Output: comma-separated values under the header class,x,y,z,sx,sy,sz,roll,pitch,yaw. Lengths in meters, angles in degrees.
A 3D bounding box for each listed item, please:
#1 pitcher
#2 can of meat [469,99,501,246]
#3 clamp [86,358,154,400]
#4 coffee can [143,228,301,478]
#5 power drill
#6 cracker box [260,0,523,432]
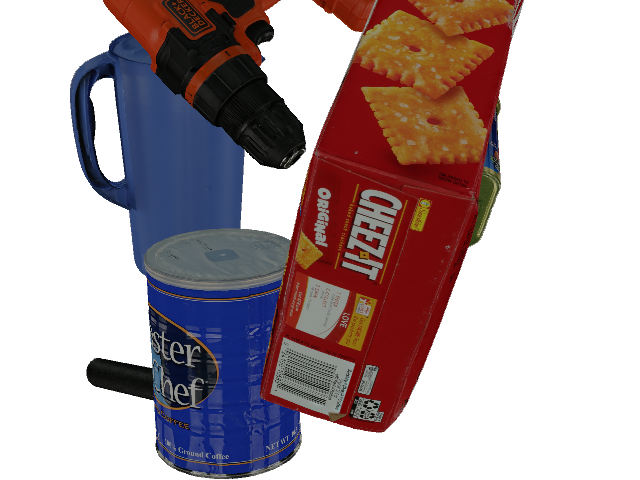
class,x,y,z,sx,sy,sz,roll,pitch,yaw
pitcher,-0.145,-0.081,1.050,0.149,0.243,0.144,11,28,18
can of meat,0.106,-0.054,0.830,0.057,0.084,0.102,6,-37,-2
clamp,-0.087,0.130,0.932,0.164,0.036,0.210,-8,17,-37
coffee can,-0.064,0.074,0.722,0.103,0.140,0.103,0,19,0
power drill,-0.032,-0.152,0.751,0.187,0.184,0.057,-36,-11,-35
cracker box,0.042,-0.040,0.516,0.072,0.164,0.213,18,46,4
